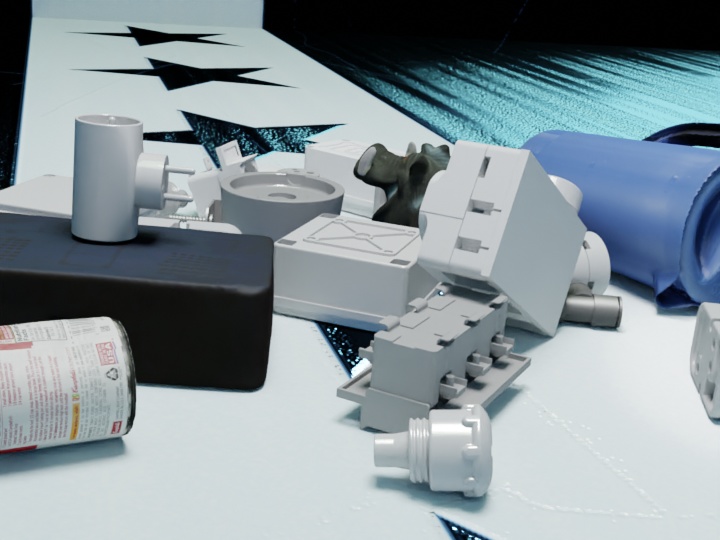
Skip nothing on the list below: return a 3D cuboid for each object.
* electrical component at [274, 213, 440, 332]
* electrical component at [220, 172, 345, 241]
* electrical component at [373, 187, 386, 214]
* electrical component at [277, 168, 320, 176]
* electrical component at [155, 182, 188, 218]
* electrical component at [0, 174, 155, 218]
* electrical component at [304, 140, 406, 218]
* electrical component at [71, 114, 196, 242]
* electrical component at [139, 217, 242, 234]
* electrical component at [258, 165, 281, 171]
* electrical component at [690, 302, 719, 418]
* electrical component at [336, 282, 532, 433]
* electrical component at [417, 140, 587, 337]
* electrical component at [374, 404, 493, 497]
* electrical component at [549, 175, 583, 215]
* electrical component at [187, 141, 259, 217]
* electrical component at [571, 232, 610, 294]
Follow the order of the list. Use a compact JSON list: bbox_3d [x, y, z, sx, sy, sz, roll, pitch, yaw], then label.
[{"bbox_3d":[0.000,0.000,0.828,0.109,0.056,0.109,10,19,17],"label":"electrical component"},{"bbox_3d":[-0.069,-0.045,0.942,0.108,0.060,0.108,4,18,-1],"label":"electrical component"},{"bbox_3d":[0.057,-0.070,1.060,0.050,0.055,0.089,16,21,33],"label":"electrical component"},{"bbox_3d":[-0.060,-0.065,1.016,0.045,0.055,0.045,4,18,-1],"label":"electrical component"},{"bbox_3d":[-0.189,-0.066,1.010,0.048,0.048,0.062,17,15,35],"label":"electrical component"},{"bbox_3d":[-0.238,-0.035,0.880,0.109,0.056,0.108,9,18,13],"label":"electrical component"},{"bbox_3d":[0.003,-0.096,1.123,0.113,0.057,0.078,17,21,34],"label":"electrical component"},{"bbox_3d":[-0.149,-0.060,0.709,0.079,0.077,0.044,5,16,-4],"label":"electrical component"},{"bbox_3d":[-0.139,-0.005,0.813,0.095,0.053,0.059,5,18,0],"label":"electrical component"},{"bbox_3d":[-0.073,-0.083,1.093,0.078,0.040,0.040,10,19,17],"label":"electrical component"},{"bbox_3d":[0.257,0.061,0.707,0.059,0.053,0.095,6,18,6],"label":"electrical component"},{"bbox_3d":[0.050,0.053,0.665,0.079,0.063,0.121,13,20,25],"label":"electrical component"},{"bbox_3d":[0.101,-0.020,0.759,0.062,0.089,0.150,13,-12,30],"label":"electrical component"},{"bbox_3d":[0.039,0.095,0.567,0.062,0.048,0.048,-1,17,5],"label":"electrical component"},{"bbox_3d":[0.132,-0.033,0.943,0.052,0.073,0.138,27,-18,-23],"label":"electrical component"},{"bbox_3d":[-0.125,-0.077,1.018,0.064,0.081,0.042,-14,11,19],"label":"electrical component"},{"bbox_3d":[0.170,-0.002,0.882,0.047,0.055,0.055,-6,20,-19],"label":"electrical component"}]
